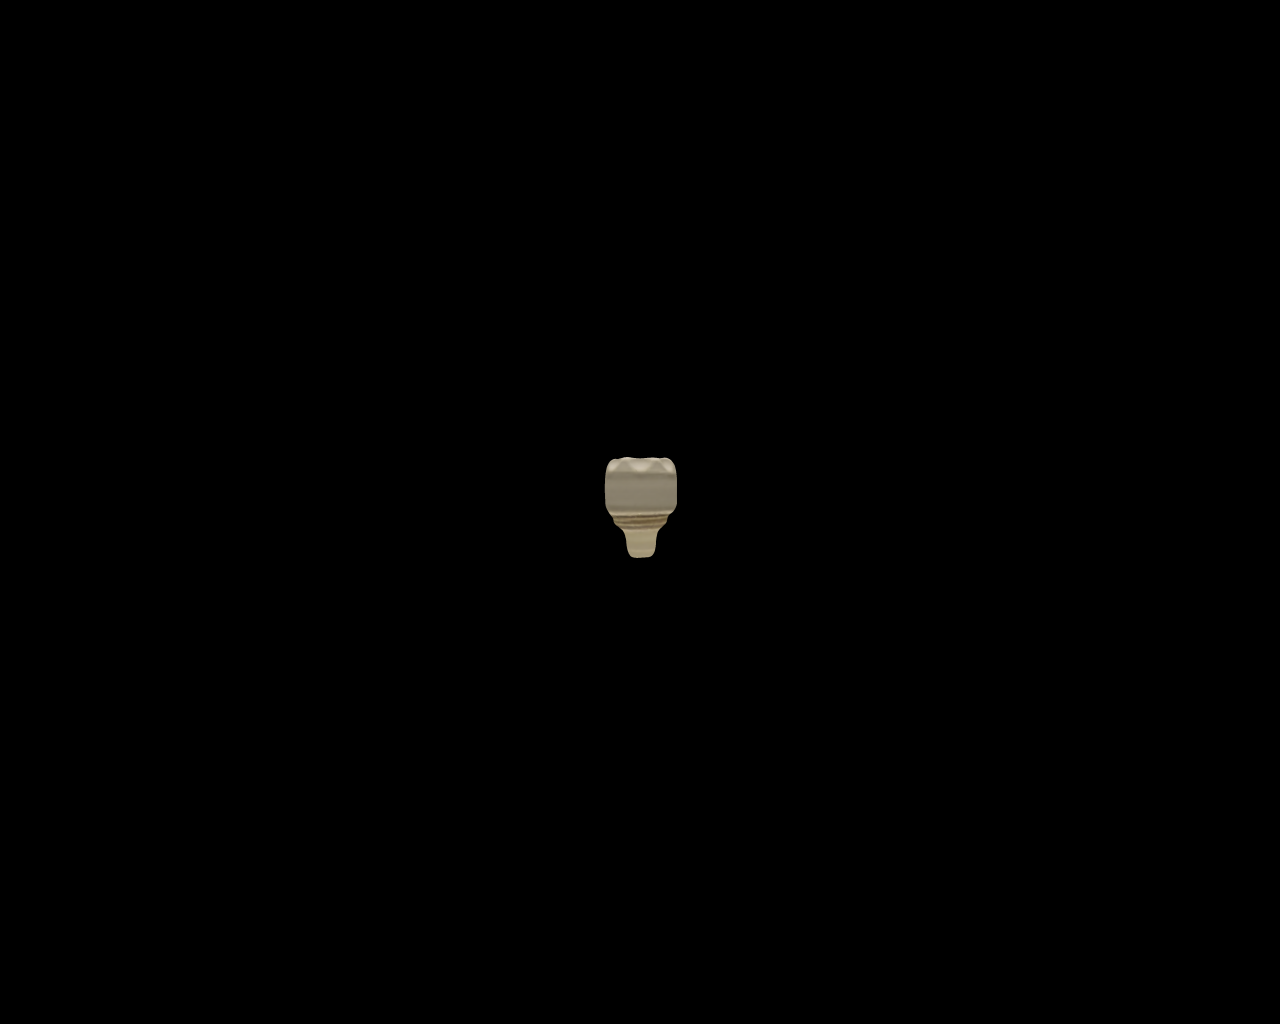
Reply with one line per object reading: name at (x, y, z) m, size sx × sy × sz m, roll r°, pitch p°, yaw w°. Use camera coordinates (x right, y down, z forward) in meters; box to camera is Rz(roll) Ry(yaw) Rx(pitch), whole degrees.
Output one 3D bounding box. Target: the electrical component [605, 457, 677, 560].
electrical component at (0.001, -0.003, 0.650) m, size 0.043 × 0.062 × 0.043 m, roll 0°, pitch 2°, yaw 0°
